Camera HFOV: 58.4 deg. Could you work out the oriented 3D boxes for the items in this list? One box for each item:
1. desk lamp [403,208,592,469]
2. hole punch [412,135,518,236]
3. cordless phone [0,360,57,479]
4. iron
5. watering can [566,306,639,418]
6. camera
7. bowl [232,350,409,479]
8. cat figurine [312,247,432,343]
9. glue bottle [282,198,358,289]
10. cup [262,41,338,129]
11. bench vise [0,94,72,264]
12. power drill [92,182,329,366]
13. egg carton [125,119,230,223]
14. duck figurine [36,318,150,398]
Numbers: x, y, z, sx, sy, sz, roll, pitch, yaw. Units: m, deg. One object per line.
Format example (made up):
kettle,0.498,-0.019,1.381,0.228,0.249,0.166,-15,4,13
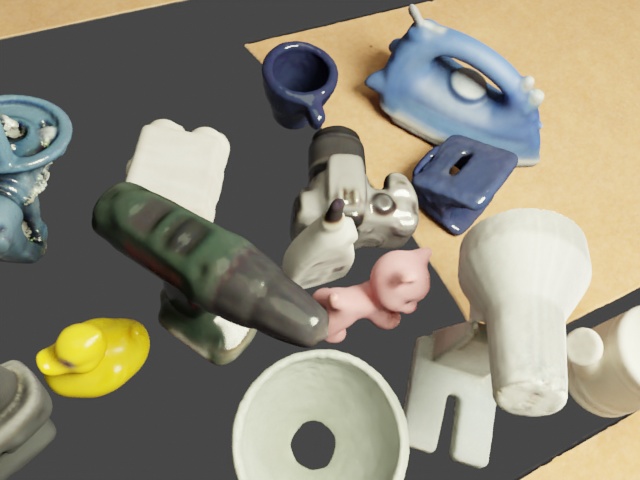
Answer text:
desk lamp,0.170,0.100,0.553,0.118,0.213,0.203,16,64,-2
hole punch,0.170,-0.077,0.703,0.101,0.091,0.109,39,65,9
cordless phone,-0.303,0.154,0.459,0.094,0.185,0.148,39,65,9
iron,0.196,-0.196,0.734,0.258,0.141,0.119,28,64,4
watering can,0.334,0.119,0.584,0.173,0.194,0.101,-16,69,-17
camera,0.039,-0.067,0.669,0.143,0.101,0.137,2,65,-9
bowl,-0.003,0.196,0.555,0.167,0.074,0.167,4,65,-8
cat figurine,0.061,0.053,0.608,0.128,0.117,0.067,-14,68,-16
glue bottle,0.005,0.002,0.591,0.078,0.173,0.037,-13,68,-15
cup,-0.024,-0.171,0.710,0.092,0.095,0.117,-16,69,-17
bench vise,-0.303,-0.083,0.549,0.122,0.219,0.207,-12,68,-15
power drill,-0.101,0.046,0.532,0.229,0.208,0.076,33,64,6
egg carton,-0.165,-0.067,0.650,0.107,0.069,0.150,9,64,-6
duck figurine,-0.220,0.105,0.552,0.105,0.086,0.077,-21,71,-18
